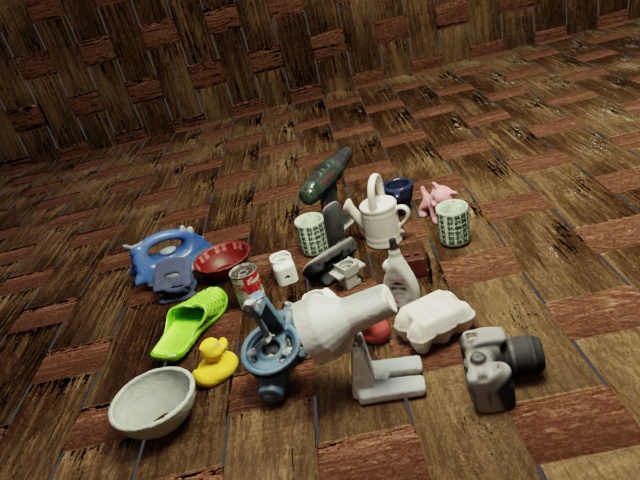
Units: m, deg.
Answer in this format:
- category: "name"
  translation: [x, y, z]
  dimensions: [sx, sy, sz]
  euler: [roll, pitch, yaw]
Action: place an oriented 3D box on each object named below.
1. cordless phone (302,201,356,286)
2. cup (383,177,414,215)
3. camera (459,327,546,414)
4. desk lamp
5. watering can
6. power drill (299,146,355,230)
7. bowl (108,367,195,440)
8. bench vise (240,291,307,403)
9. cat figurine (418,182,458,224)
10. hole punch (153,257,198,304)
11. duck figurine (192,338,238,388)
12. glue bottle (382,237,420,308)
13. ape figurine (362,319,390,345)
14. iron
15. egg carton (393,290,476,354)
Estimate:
- category: "cordless phone"
  translation: [0.013, 0.005, 1.419]
  dimensions: [0.148, 0.185, 0.093]
  euler: [-33, 33, -32]
- category: "cup"
  translation: [0.228, -0.115, 1.640]
  dimensions: [0.091, 0.095, 0.118]
  euler: [-8, 28, 12]
- category: "camera"
  translation: [0.315, 0.207, 0.985]
  dimensions: [0.136, 0.101, 0.143]
  euler: [-10, 28, 9]
- category: "desk lamp"
  translation: [0.071, 0.182, 1.027]
  dimensions: [0.203, 0.214, 0.118]
  euler: [-11, 28, 7]
- category: "watering can"
  translation: [0.146, -0.079, 1.504]
  dimensions: [0.172, 0.194, 0.101]
  euler: [-11, 28, 7]
- category: "power drill"
  translation: [0.036, -0.133, 1.643]
  dimensions: [0.075, 0.209, 0.230]
  euler: [9, 36, 38]
- category: "bowl"
  translation: [-0.310, 0.324, 1.096]
  dimensions: [0.167, 0.075, 0.167]
  euler: [-11, 27, 6]
- category: "bench vise"
  translation: [-0.101, 0.175, 1.117]
  dimensions: [0.121, 0.220, 0.207]
  euler: [-13, 27, 2]
- category: "cat figurine"
  translation: [0.319, -0.112, 1.566]
  dimensions: [0.067, 0.118, 0.127]
  euler: [-26, 29, -20]
- category: "hole punch"
  translation: [-0.386, 0.106, 1.526]
  dimensions: [0.108, 0.091, 0.101]
  euler: [-12, 27, 5]
- category: "duck figurine"
  translation: [-0.226, 0.247, 1.189]
  dimensions: [0.077, 0.086, 0.105]
  euler: [14, 38, 43]
- category: "glue bottle"
  translation: [0.168, 0.070, 1.236]
  dimensions: [0.078, 0.173, 0.037]
  euler: [-3, 29, 21]
- category: "ape figurine"
  translation: [0.106, 0.164, 1.177]
  dimensions: [0.078, 0.092, 0.076]
  euler: [-23, 28, -16]
- category: "iron"
  translation: [-0.427, 0.029, 1.635]
  dimensions: [0.259, 0.142, 0.118]
  euler: [-26, 29, -21]
- category: "egg carton"
  translation: [0.228, 0.161, 1.148]
  dimensions: [0.150, 0.069, 0.107]
  euler: [-24, 29, -17]
